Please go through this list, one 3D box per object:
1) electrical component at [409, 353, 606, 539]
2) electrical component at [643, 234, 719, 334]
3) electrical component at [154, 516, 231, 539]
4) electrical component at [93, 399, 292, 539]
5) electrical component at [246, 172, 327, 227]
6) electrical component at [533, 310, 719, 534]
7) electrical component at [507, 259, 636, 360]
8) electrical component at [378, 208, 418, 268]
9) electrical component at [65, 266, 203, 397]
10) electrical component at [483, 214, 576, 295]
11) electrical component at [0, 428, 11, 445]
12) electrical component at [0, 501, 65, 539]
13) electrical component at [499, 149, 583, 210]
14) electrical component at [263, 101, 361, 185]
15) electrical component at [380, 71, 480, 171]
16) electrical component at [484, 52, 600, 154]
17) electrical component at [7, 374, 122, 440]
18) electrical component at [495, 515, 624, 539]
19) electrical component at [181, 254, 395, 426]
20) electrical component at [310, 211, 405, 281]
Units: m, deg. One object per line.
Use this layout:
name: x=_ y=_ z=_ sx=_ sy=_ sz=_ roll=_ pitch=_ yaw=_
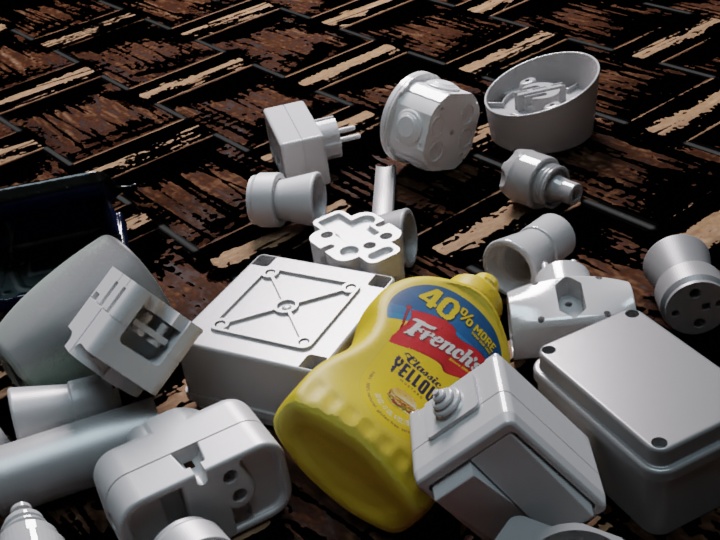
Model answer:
electrical component: x=0.069 y=0.094 z=0.539 sx=0.062 sy=0.096 sz=0.061 roll=-38 pitch=26 yaw=21
electrical component: x=0.212 y=0.009 z=0.699 sx=0.045 sy=0.045 sz=0.055 roll=-6 pitch=33 yaw=4
electrical component: x=-0.077 y=0.155 z=0.537 sx=0.045 sy=0.045 sz=0.055 roll=-26 pitch=36 yaw=-26
electrical component: x=-0.094 y=0.115 z=0.596 sx=0.095 sy=0.053 sz=0.059 roll=-22 pitch=35 yaw=-21
electrical component: x=-0.059 y=-0.056 z=0.865 sx=0.055 sy=0.045 sz=0.045 roll=1 pitch=33 yaw=15
electrical component: x=0.156 y=0.079 z=0.592 sx=0.078 sy=0.057 sz=0.113 roll=-21 pitch=34 yaw=-19
electrical component: x=0.134 y=0.021 z=0.696 sx=0.077 sy=0.043 sz=0.079 roll=-5 pitch=41 yaw=5
electrical component: x=0.006 y=-0.023 z=0.802 sx=0.065 sy=0.044 sz=0.044 roll=-2 pitch=33 yaw=18
electrical component: x=-0.140 y=0.039 z=0.651 sx=0.055 sy=0.050 sz=0.089 roll=-55 pitch=22 yaw=-7
electrical component: x=0.123 y=-0.013 z=0.760 sx=0.044 sy=0.044 sz=0.065 roll=19 pitch=36 yaw=36
electrical component: x=-0.236 y=0.097 z=0.646 sx=0.044 sy=0.065 sz=0.044 roll=-6 pitch=32 yaw=4
electrical component: x=-0.175 y=0.152 z=0.569 sx=0.040 sy=0.040 sz=0.078 roll=-18 pitch=33 yaw=-15
electrical component: x=0.143 y=-0.067 z=0.837 sx=0.043 sy=0.043 sz=0.062 roll=-32 pitch=41 yaw=-32
electrical component: x=-0.038 y=-0.114 z=0.947 sx=0.076 sy=0.047 sz=0.083 roll=-14 pitch=33 yaw=-9
electrical component: x=0.059 y=-0.124 z=0.912 sx=0.051 sy=0.080 sz=0.080 roll=28 pitch=47 yaw=36
electrical component: x=0.158 y=-0.144 z=0.934 sx=0.099 sy=0.064 sz=0.099 roll=-6 pitch=32 yaw=4
electrical component: x=-0.183 y=0.087 z=0.673 sx=0.065 sy=0.044 sz=0.044 roll=-13 pitch=32 yaw=-16
electrical component: x=0.100 y=0.154 z=0.488 sx=0.089 sy=0.055 sz=0.050 roll=15 pitch=39 yaw=32
electrical component: x=-0.043 y=0.045 z=0.691 sx=0.109 sy=0.056 sz=0.108 roll=10 pitch=37 yaw=26
electrical component: x=0.000 y=0.000 z=0.751 sx=0.058 sy=0.057 sz=0.078 roll=-25 pitch=36 yaw=-24
